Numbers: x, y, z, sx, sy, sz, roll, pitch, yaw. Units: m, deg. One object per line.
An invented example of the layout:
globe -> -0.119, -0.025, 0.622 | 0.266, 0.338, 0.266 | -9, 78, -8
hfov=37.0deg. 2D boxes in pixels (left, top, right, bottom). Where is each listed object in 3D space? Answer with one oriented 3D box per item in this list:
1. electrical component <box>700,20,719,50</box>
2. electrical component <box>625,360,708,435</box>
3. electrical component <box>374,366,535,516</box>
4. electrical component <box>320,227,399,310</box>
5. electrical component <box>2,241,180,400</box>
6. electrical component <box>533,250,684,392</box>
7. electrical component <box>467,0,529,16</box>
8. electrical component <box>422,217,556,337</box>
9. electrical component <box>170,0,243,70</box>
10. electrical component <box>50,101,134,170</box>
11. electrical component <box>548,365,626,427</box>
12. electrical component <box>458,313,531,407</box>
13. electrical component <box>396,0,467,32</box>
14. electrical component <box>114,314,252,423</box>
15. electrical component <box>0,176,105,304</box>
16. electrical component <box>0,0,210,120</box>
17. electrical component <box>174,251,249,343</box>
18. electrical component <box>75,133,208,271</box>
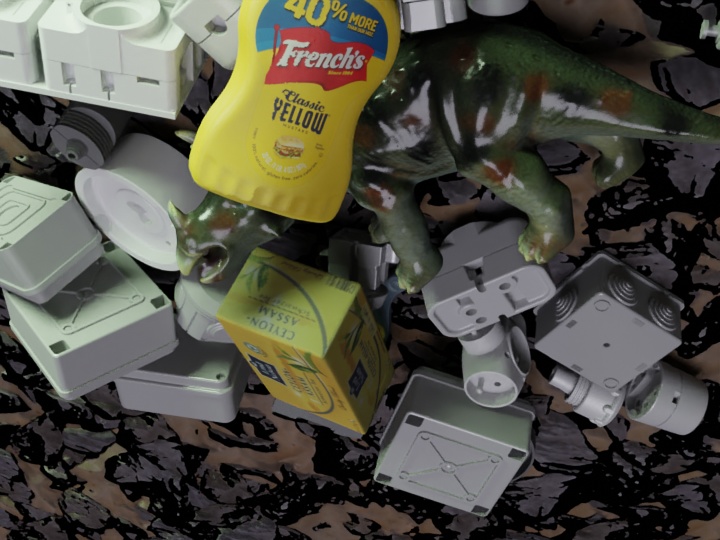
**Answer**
electrical component -> 0.255, -0.146, 0.675 | 0.078, 0.040, 0.040 | 9, 134, 6
electrical component -> 0.259, 0.108, 0.905 | 0.047, 0.055, 0.055 | 22, 134, -12
electrical component -> 0.079, 0.147, 0.917 | 0.109, 0.056, 0.108 | 19, 134, -3
electrical component -> 0.000, 0.000, 0.863 | 0.066, 0.048, 0.055 | 11, 110, 17
electrical component -> -0.225, 0.040, 0.900 | 0.109, 0.109, 0.056 | 41, 145, 37
electrical component -> 0.198, 0.044, 0.863 | 0.100, 0.048, 0.099 | 30, 132, -14
electrical component -> 0.086, -0.196, 0.671 | 0.040, 0.040, 0.078 | 3, 133, 12
electrical component -> 0.095, 0.002, 0.830 | 0.095, 0.059, 0.053 | -24, 141, 15
electrical component -> -0.074, -0.176, 0.693 | 0.054, 0.095, 0.059 | -31, 119, 35
electrical component -> -0.199, -0.108, 0.800 | 0.043, 0.081, 0.043 | 7, 134, 8
electrical component -> 0.194, 0.102, 0.924 | 0.062, 0.048, 0.048 | 25, 134, 0
electrical component -> 0.104, 0.058, 0.881 | 0.044, 0.077, 0.079 | -16, 126, 27
electrical component -> 0.037, -0.185, 0.675 | 0.058, 0.078, 0.057 | -7, 111, 5
electrical component -> -0.160, 0.085, 0.975 | 0.113, 0.078, 0.057 | 7, 137, 8
electrical component -> -0.271, -0.025, 0.873 | 0.113, 0.078, 0.057 | 16, 141, 44
electrical component -> -0.199, -0.172, 0.722 | 0.186, 0.105, 0.060 | 11, 134, 4
electrical component -> -0.115, 0.019, 0.900 | 0.080, 0.080, 0.051 | 25, 139, -9
electrical component -> -0.161, -0.058, 0.844 | 0.108, 0.060, 0.108 | 26, 148, 17
